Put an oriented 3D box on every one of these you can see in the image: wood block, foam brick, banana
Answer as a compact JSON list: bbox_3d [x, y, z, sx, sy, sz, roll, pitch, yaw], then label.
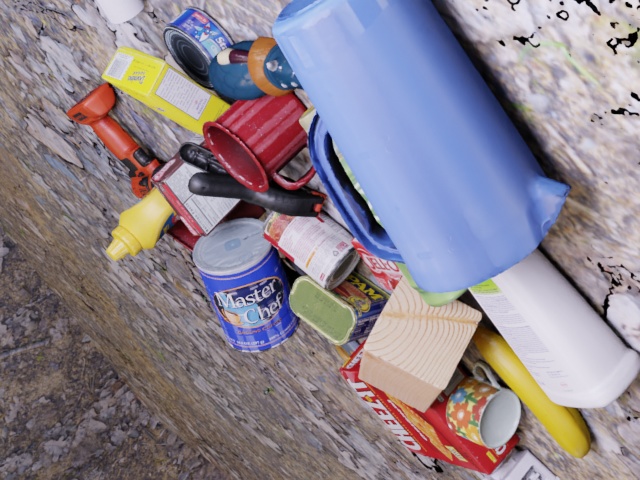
[{"bbox_3d":[0.102,0.116,1.144,0.091,0.090,0.206,28,167,8],"label":"wood block"},{"bbox_3d":[-0.120,-0.046,1.389,0.078,0.051,0.053,18,147,53],"label":"foam brick"},{"bbox_3d":[0.232,0.170,1.130,0.197,0.037,0.070,51,160,-15],"label":"banana"}]

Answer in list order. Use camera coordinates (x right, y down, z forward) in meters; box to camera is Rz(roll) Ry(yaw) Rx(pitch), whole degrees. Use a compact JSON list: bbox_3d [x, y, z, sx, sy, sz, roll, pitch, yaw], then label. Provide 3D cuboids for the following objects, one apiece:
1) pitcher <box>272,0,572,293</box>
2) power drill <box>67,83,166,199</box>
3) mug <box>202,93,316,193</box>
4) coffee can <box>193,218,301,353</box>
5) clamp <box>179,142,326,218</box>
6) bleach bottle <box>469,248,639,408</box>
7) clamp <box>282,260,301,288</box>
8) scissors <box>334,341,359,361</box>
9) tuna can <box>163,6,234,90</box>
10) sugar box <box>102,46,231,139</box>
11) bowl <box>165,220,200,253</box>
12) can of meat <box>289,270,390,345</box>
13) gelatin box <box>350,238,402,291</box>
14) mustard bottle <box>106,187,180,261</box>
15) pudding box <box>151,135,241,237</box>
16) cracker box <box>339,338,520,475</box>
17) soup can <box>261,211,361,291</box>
[{"bbox_3d":[0.063,-0.087,0.809,0.242,0.149,0.145,55,179,-18],"label":"pitcher"},{"bbox_3d":[-0.265,-0.131,1.505,0.187,0.057,0.185,52,157,-17],"label":"power drill"},{"bbox_3d":[-0.051,-0.101,1.087,0.117,0.081,0.093,42,161,11],"label":"mug"},{"bbox_3d":[-0.091,0.058,1.344,0.103,0.102,0.140,27,145,43],"label":"coffee can"},{"bbox_3d":[-0.074,-0.057,1.161,0.171,0.039,0.120,17,-155,-10],"label":"clamp"},{"bbox_3d":[0.172,0.036,0.945,0.251,0.068,0.103,51,160,-9],"label":"bleach bottle"},{"bbox_3d":[-0.033,0.072,1.453,0.210,0.036,0.164,40,164,41],"label":"clamp"},{"bbox_3d":[0.022,0.124,1.502,0.201,0.016,0.096,55,161,-20],"label":"scissors"},{"bbox_3d":[-0.123,-0.198,1.111,0.086,0.033,0.086,39,160,17],"label":"tuna can"},{"bbox_3d":[-0.139,-0.143,1.145,0.093,0.048,0.176,26,175,44],"label":"sugar box"},{"bbox_3d":[-0.171,-0.011,1.478,0.162,0.055,0.162,36,175,3],"label":"bowl"},{"bbox_3d":[0.025,0.077,1.271,0.102,0.083,0.057,35,116,28],"label":"can of meat"},{"bbox_3d":[0.082,0.024,1.151,0.089,0.030,0.073,12,142,57],"label":"gelatin box"},{"bbox_3d":[-0.189,-0.045,1.317,0.058,0.191,0.096,46,161,-3],"label":"mustard bottle"},{"bbox_3d":[-0.132,-0.073,1.264,0.039,0.113,0.090,11,142,53],"label":"pudding box"},{"bbox_3d":[0.133,0.208,1.360,0.164,0.072,0.214,50,161,-12],"label":"cracker box"},{"bbox_3d":[-0.008,0.002,1.232,0.102,0.068,0.068,39,160,16],"label":"soup can"}]
